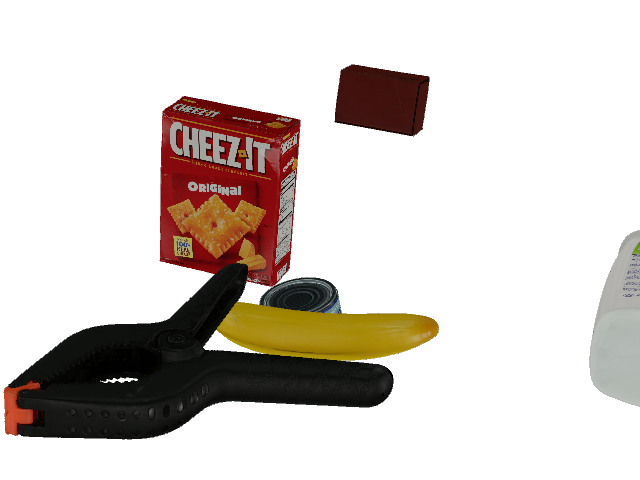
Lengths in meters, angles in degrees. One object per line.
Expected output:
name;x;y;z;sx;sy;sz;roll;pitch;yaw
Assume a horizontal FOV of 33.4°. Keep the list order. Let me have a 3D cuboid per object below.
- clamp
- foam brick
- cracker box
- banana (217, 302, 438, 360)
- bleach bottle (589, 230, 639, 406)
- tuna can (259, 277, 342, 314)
clamp;-0.085;0.067;0.624;0.209;0.036;0.165;-9;28;-29
foam brick;0.058;-0.132;1.002;0.078;0.051;0.053;12;17;14
cracker box;-0.119;-0.060;1.357;0.164;0.214;0.072;13;29;15
banana;-0.006;0.069;0.857;0.198;0.037;0.069;7;29;9
bleach bottle;0.252;0.038;0.745;0.103;0.068;0.250;9;20;19
tuna can;-0.021;0.073;1.117;0.086;0.034;0.086;-9;26;4
